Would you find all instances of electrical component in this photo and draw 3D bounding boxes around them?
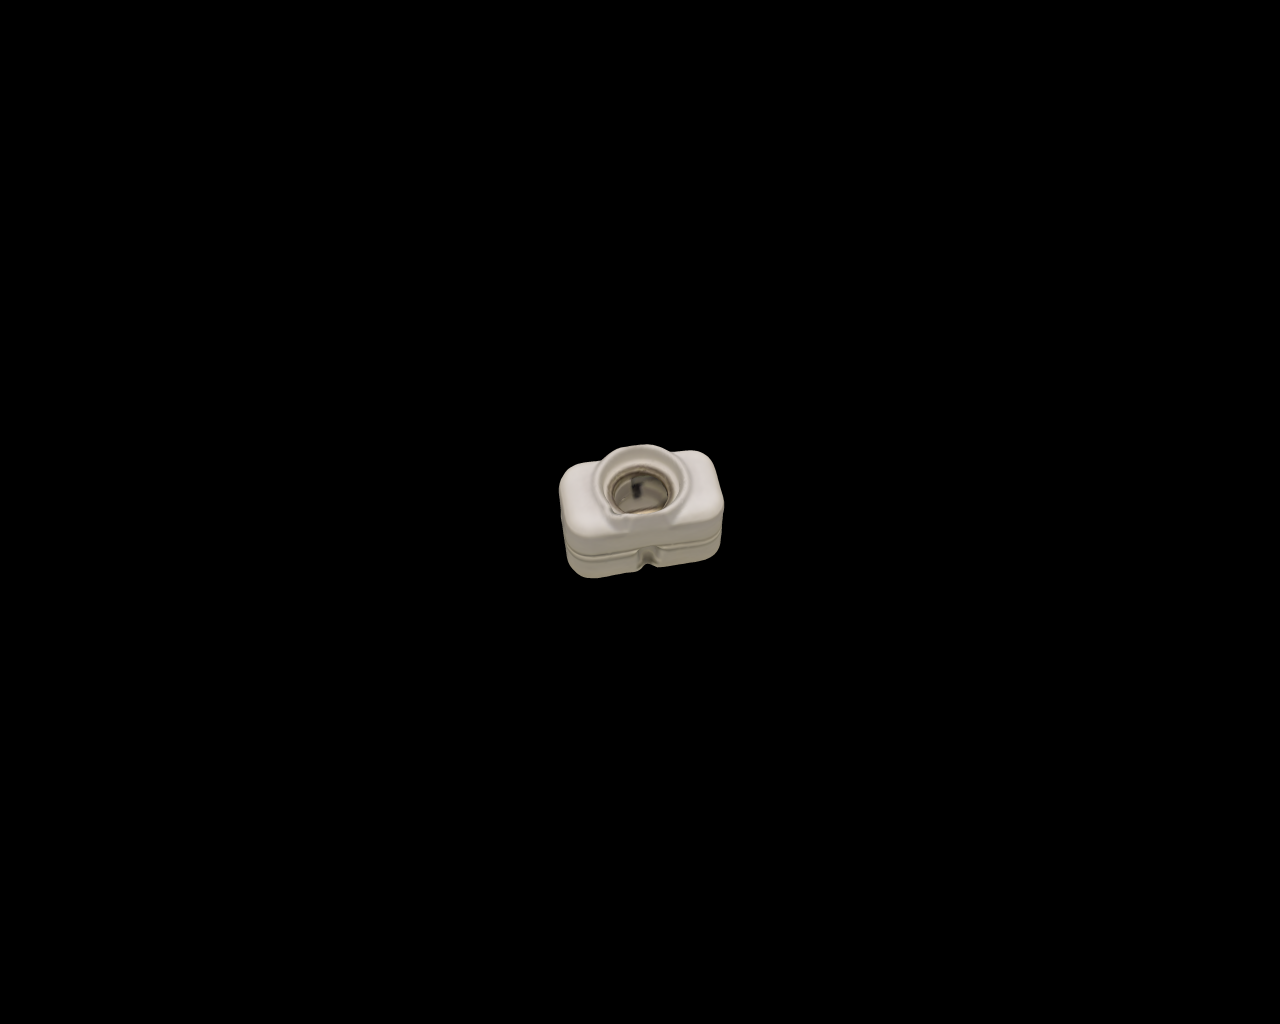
[{"bbox_3d":[0.001,-0.003,0.650,0.095,0.054,0.059,-8,-33,-5],"label":"electrical component"}]
